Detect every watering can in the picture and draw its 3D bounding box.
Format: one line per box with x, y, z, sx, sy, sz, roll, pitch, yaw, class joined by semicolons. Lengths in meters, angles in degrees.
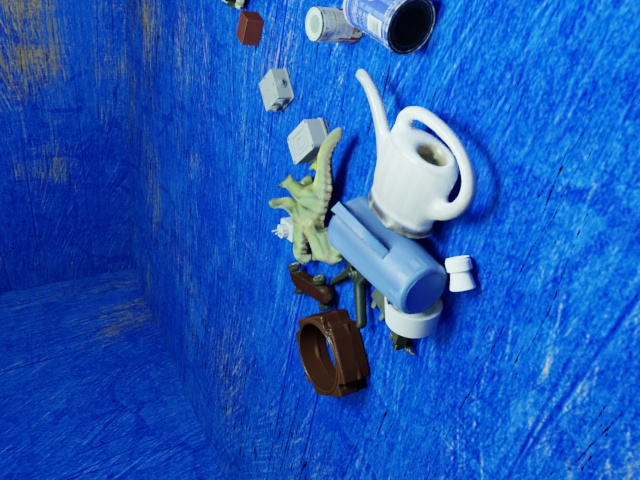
0.147;-0.148;0.937;0.354;0.104;0.219;53;141;36;watering can

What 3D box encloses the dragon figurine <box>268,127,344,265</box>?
0.004;-0.061;1.221;0.245;0.123;0.403;62;149;11;dragon figurine
